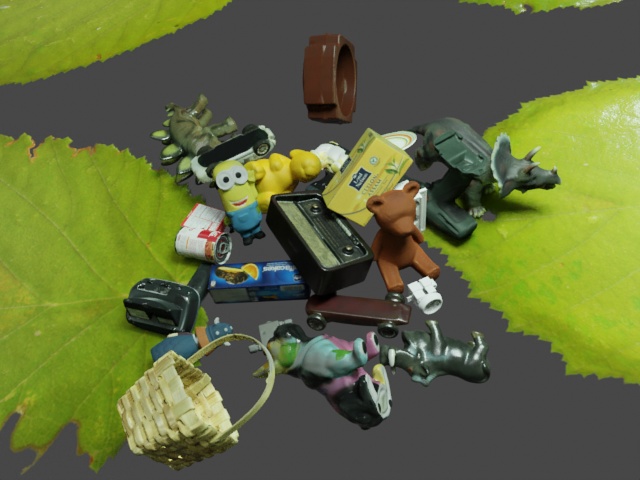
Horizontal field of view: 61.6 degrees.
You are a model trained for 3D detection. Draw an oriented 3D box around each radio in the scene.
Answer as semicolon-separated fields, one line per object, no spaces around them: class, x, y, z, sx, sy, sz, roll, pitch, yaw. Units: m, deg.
radio;-0.002;-0.003;1.067;0.131;0.073;0.230;-11;48;-31

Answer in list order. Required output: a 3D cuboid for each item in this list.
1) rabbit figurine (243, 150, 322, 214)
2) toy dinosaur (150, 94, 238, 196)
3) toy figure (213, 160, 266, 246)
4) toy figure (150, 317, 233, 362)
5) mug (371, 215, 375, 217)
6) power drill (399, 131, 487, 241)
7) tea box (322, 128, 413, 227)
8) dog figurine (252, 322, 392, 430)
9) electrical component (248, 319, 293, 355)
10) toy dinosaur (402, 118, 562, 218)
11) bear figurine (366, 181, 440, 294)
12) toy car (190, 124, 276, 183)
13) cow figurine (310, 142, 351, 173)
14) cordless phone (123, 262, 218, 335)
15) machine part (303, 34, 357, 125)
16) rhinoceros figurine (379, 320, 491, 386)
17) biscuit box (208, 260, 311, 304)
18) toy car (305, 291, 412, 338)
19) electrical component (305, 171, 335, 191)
rabbit figurine;-0.066;-0.145;1.208;0.173;0.121;0.162;-19;8;31
toy dinosaur;-0.294;-0.225;1.328;0.198;0.104;0.472;-36;53;-13
toy figure;-0.176;-0.081;1.153;0.082;0.180;0.089;-33;25;-33
toy figure;-0.239;0.195;1.012;0.154;0.064;0.058;-20;14;-13
mug;0.093;-0.098;1.171;0.107;0.109;0.081;0;51;21
power drill;0.239;-0.118;1.098;0.086;0.207;0.232;-27;63;-33
tea box;0.092;-0.123;1.073;0.098;0.169;0.068;25;23;-24
dog figurine;-0.002;0.231;0.920;0.219;0.108;0.191;-13;90;24
electrical component;-0.093;0.184;1.023;0.094;0.021;0.063;-16;52;-3
toy dinosaur;0.305;-0.192;1.156;0.131;0.192;0.405;-34;56;-21
bear figurine;0.158;-0.005;1.026;0.120;0.195;0.132;-20;53;-12
toy car;-0.195;-0.196;1.213;0.202;0.056;0.074;-28;59;-13
cow figurine;0.061;-0.173;1.257;0.168;0.068;0.098;30;52;25
cordless phone;-0.297;0.100;1.095;0.147;0.088;0.184;9;43;17
machine part;0.027;-0.390;1.324;0.087;0.201;0.201;6;9;19
rhinoceros figurine;0.200;0.204;0.941;0.190;0.073;0.112;6;64;11
biscuit box;-0.118;0.084;1.081;0.203;0.059;0.063;-4;52;5
toy car;0.071;0.137;1.018;0.202;0.053;0.089;4;42;16
electrical component;-0.004;-0.091;1.193;0.048;0.074;0.119;30;58;28
